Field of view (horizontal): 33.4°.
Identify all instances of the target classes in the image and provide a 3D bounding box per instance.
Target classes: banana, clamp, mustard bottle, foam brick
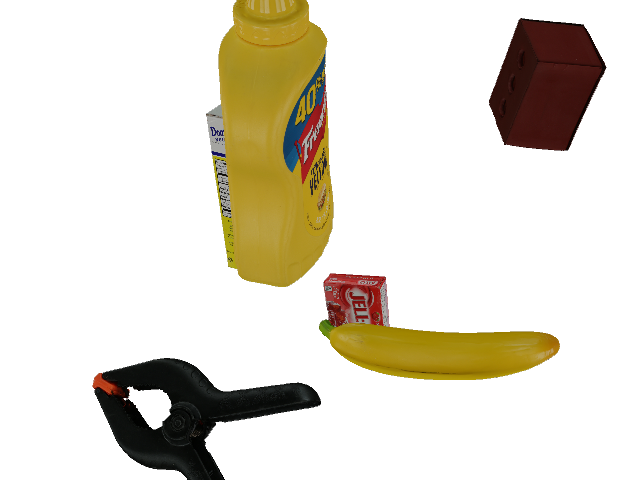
[{"bbox_3d":[0.092,0.084,0.852,0.198,0.037,0.069,5,28,7],"label":"banana"},{"bbox_3d":[-0.092,0.143,0.755,0.172,0.120,0.039,11,-18,26],"label":"clamp"},{"bbox_3d":[-0.025,-0.070,0.619,0.058,0.192,0.096,12,45,14],"label":"mustard bottle"},{"bbox_3d":[0.159,-0.110,0.760,0.051,0.053,0.078,2,-45,-13],"label":"foam brick"}]

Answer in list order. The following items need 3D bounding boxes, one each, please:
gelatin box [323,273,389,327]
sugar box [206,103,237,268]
[{"bbox_3d":[0.045,0.086,1.320,0.073,0.089,0.030,4,29,19],"label":"gelatin box"},{"bbox_3d":[-0.064,-0.064,1.077,0.048,0.176,0.093,12,35,30],"label":"sugar box"}]
